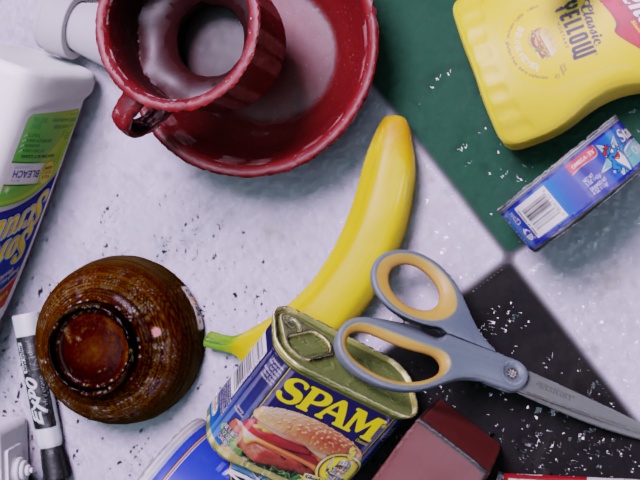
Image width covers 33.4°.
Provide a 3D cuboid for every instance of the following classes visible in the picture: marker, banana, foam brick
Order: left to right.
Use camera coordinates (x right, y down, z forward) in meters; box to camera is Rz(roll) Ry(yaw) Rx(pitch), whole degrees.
[{"bbox_3d":[-0.190,0.109,0.729,0.020,0.020,0.121,-12,89,14],"label":"marker"},{"bbox_3d":[0.007,0.016,0.667,0.069,0.037,0.198,41,100,5],"label":"banana"},{"bbox_3d":[0.070,0.134,0.636,0.051,0.078,0.053,36,98,12],"label":"foam brick"}]

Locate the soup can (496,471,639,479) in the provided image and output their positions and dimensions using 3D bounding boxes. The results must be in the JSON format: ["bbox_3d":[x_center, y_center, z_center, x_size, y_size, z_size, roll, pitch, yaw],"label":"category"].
[{"bbox_3d":[0.154,0.172,0.621,0.102,0.068,0.068,0,92,13],"label":"soup can"}]

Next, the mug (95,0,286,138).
[{"bbox_3d":[-0.074,-0.106,0.603,0.093,0.081,0.117,38,99,10],"label":"mug"}]

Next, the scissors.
[{"bbox_3d":[0.106,0.061,0.638,0.201,0.016,0.096,10,66,-13],"label":"scissors"}]

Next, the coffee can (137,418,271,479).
[{"bbox_3d":[-0.049,0.192,0.654,0.140,0.102,0.103,34,99,10],"label":"coffee can"}]

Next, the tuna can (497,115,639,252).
[{"bbox_3d":[0.144,-0.031,0.608,0.086,0.086,0.034,-40,84,12],"label":"tuna can"}]

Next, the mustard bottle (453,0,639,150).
[{"bbox_3d":[0.180,-0.127,0.610,0.192,0.058,0.096,-20,82,13],"label":"mustard bottle"}]

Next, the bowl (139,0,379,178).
[{"bbox_3d":[-0.038,-0.118,0.665,0.162,0.055,0.162,0,92,14],"label":"bowl"}]

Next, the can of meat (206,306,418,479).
[{"bbox_3d":[-0.007,0.101,0.644,0.102,0.057,0.084,28,114,-20],"label":"can of meat"}]

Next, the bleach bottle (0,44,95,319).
[{"bbox_3d":[-0.225,-0.001,0.704,0.068,0.102,0.251,22,103,12],"label":"bleach bottle"}]
